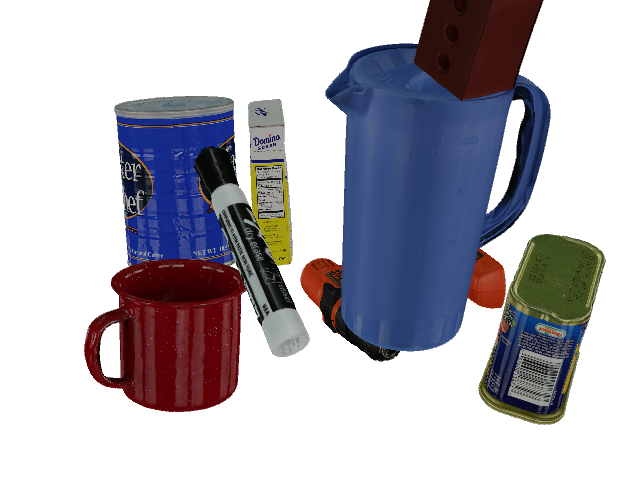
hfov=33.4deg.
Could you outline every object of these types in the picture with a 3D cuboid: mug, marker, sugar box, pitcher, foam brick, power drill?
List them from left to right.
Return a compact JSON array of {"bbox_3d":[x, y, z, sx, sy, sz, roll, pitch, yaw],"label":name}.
[{"bbox_3d":[-0.106,0.067,0.726,0.117,0.081,0.093,-12,23,-40],"label":"mug"},{"bbox_3d":[-0.036,0.001,0.518,0.020,0.121,0.020,-19,-31,-12],"label":"marker"},{"bbox_3d":[-0.060,-0.067,1.247,0.048,0.176,0.093,-6,26,-2],"label":"sugar box"},{"bbox_3d":[0.092,0.055,1.096,0.187,0.057,0.185,-11,27,-21],"label":"power drill"},{"bbox_3d":[0.090,-0.034,0.892,0.149,0.243,0.144,18,32,24],"label":"pitcher"},{"bbox_3d":[0.103,-0.139,0.695,0.051,0.078,0.053,-20,49,-32],"label":"foam brick"}]

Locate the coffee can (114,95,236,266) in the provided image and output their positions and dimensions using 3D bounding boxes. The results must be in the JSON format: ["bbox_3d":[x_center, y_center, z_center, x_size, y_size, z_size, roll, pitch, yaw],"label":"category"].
[{"bbox_3d":[-0.124,-0.051,0.936,0.103,0.140,0.103,-2,14,0],"label":"coffee can"}]

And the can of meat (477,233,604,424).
[{"bbox_3d":[0.146,0.054,0.698,0.057,0.084,0.102,17,34,13],"label":"can of meat"}]
